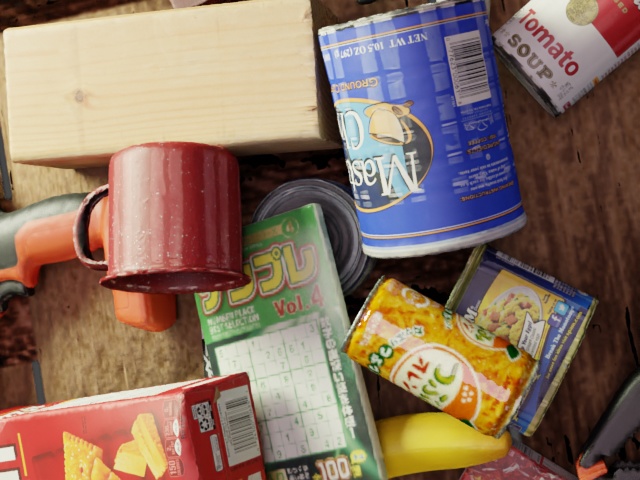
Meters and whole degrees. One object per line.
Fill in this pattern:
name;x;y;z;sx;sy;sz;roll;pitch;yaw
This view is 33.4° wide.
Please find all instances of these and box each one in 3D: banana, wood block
banana;0.029;0.155;0.695;0.198;0.037;0.069;-38;102;24
wood block;-0.093;-0.100;0.707;0.206;0.090;0.091;-3;90;13

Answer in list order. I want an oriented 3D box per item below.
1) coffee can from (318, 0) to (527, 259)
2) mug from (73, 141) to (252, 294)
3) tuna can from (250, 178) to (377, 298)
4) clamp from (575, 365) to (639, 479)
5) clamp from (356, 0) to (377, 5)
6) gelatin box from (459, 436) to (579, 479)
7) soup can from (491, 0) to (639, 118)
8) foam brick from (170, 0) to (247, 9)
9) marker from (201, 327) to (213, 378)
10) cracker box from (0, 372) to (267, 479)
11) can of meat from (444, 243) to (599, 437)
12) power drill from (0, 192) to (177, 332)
coffee can;0.063;-0.069;0.649;0.103;0.102;0.140;-10;100;13
mug;-0.101;-0.011;0.667;0.117;0.093;0.081;-6;79;20
tuna can;-0.005;0.001;0.714;0.086;0.033;0.086;0;90;13
clamp;0.260;0.110;0.649;0.210;0.036;0.164;-32;82;8
clamp;0.053;-0.238;0.698;0.171;0.039;0.120;-35;83;11
gelatin box;0.129;0.175;0.683;0.089;0.030;0.073;31;97;12
soup can;0.163;-0.133;0.658;0.102;0.068;0.068;-41;81;11
foam brick;-0.066;-0.186;0.720;0.078;0.051;0.053;-24;86;12
marker;-0.072;0.086;0.737;0.020;0.020;0.121;-5;89;13
cracker box;-0.132;0.183;0.692;0.214;0.072;0.164;-13;86;33
can of meat;0.116;0.062;0.674;0.084;0.057;0.102;27;96;10
power drill;-0.197;0.032;0.747;0.188;0.057;0.184;-5;88;13
